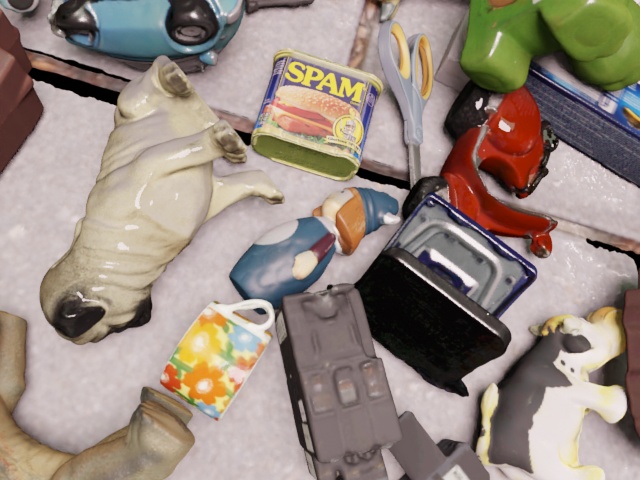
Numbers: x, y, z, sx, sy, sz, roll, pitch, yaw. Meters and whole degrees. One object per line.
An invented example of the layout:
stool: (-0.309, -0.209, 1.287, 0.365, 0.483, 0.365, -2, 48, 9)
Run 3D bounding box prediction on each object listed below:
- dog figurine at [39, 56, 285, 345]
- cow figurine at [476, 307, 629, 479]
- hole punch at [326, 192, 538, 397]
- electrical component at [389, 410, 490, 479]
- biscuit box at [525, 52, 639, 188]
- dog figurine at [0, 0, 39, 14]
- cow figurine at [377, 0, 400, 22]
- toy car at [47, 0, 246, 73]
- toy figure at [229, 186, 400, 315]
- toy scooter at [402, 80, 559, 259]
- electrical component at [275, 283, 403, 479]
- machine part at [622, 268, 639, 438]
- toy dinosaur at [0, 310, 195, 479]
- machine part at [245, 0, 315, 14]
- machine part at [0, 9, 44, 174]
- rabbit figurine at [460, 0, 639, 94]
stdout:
dog figurine: (-0.150, -0.034, 0.417, 0.190, 0.121, 0.172, -39, 49, -1)
cow figurine: (0.189, 0.117, 0.438, 0.098, 0.068, 0.167, 27, 70, 5)
hole punch: (0.090, 0.040, 0.421, 0.142, 0.115, 0.092, 36, 53, 3)
electrical component: (0.087, 0.187, 0.406, 0.075, 0.047, 0.119, -39, 83, -18)
biscuit box: (0.280, -0.120, 0.527, 0.203, 0.063, 0.059, 33, 70, 1)
dog figurine: (-0.301, -0.303, 0.434, 0.219, 0.108, 0.191, 45, 106, 21)
cow figurine: (0.122, -0.280, 0.533, 0.195, 0.085, 0.127, 5, 60, 7)
toy car: (-0.134, -0.188, 0.453, 0.162, 0.102, 0.109, -7, 67, 3)
toy figure: (0.000, 0.000, 0.438, 0.154, 0.057, 0.064, -36, 46, -18)
toy scooter: (0.164, -0.057, 0.482, 0.135, 0.075, 0.184, 30, 71, -4)
electrical component: (0.009, 0.105, 0.383, 0.058, 0.115, 0.134, -12, 78, -9)
machine part: (0.309, 0.103, 0.432, 0.179, 0.056, 0.179, 9, 75, -35)
toy dinosaur: (-0.160, 0.185, 0.340, 0.472, 0.105, 0.198, 27, 78, 9)
machine part: (-0.052, -0.291, 0.536, 0.084, 0.039, 0.139, -14, 78, -5)
machine part: (-0.341, -0.108, 0.404, 0.201, 0.087, 0.201, 25, 70, 0)
rabbit figurine: (0.208, -0.187, 0.452, 0.170, 0.121, 0.159, 13, 66, -34)
